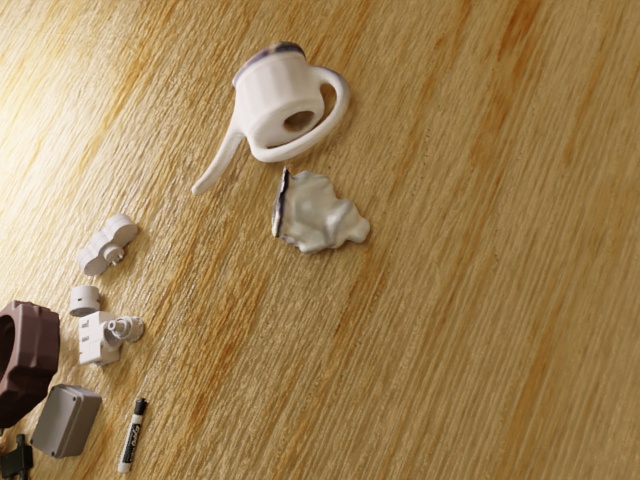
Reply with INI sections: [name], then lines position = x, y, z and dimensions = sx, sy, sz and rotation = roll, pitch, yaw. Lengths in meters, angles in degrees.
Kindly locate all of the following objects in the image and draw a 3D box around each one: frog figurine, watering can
[frog figurine]
position = 0.003, -0.044, 0.865
dimensions = 0.159, 0.120, 0.140
rotation = 12, 64, -11
[watering can]
position = -0.112, -0.234, 0.963
dimensions = 0.346, 0.102, 0.228
rotation = -24, 63, 13
